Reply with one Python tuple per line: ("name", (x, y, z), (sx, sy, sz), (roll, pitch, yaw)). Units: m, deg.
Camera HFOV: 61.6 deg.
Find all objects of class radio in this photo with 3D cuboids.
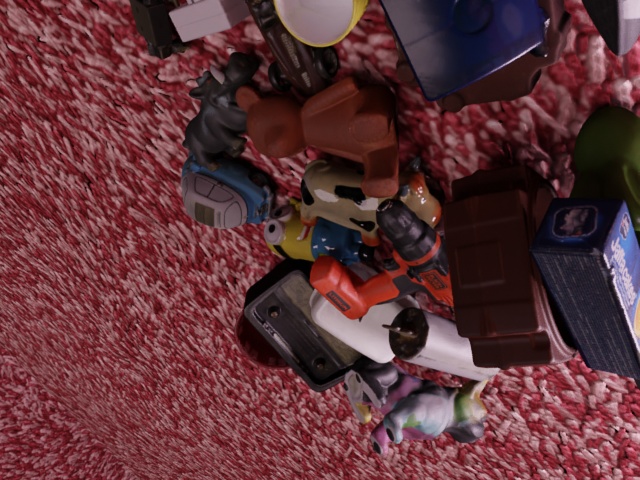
("radio", (-0.020, 0.148, 0.930), (0.131, 0.073, 0.229), (-34, 108, 12))

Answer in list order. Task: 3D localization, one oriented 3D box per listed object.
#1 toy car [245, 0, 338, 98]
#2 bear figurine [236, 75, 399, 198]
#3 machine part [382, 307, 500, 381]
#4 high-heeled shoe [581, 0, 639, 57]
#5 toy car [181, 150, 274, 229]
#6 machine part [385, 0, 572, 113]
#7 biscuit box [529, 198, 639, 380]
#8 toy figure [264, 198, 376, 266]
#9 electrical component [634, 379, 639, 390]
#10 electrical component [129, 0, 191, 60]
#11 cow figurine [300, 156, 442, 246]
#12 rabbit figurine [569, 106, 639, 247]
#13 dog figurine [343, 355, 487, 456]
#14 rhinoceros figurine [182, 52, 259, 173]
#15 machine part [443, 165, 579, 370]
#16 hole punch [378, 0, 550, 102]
("toy car", (-0.050, -0.254, 0.617), (0.089, 0.053, 0.201), (-5, 125, 34))
("bear figurine", (-0.007, -0.125, 0.634), (0.196, 0.132, 0.120), (-2, 135, 12))
("machine part", (0.185, 0.153, 0.779), (0.243, 0.079, 0.079), (20, 149, -31))
("high-heeled shoe", (0.264, -0.268, 0.397), (0.145, 0.086, 0.248), (-26, 136, 14))
("toy car", (-0.157, -0.067, 0.833), (0.162, 0.103, 0.109), (28, 141, 11))
("machine part", (0.149, -0.211, 0.519), (0.180, 0.056, 0.179), (18, 136, 18))
("biscuit box", (0.258, 0.049, 0.489), (0.063, 0.059, 0.202), (6, 145, 46))
("toy figure", (-0.003, 0.001, 0.811), (0.180, 0.082, 0.089), (11, 134, 22))
("electrical component", (0.384, 0.105, 0.622), (0.058, 0.115, 0.134), (-17, 119, 38))
("electrical component", (-0.209, -0.286, 0.702), (0.078, 0.045, 0.102), (40, 147, 41))
("cow figurine", (0.065, -0.058, 0.708), (0.195, 0.085, 0.127), (18, 144, 20))
("rabbit figurine", (0.300, -0.043, 0.527), (0.170, 0.159, 0.121), (56, 148, -2))
("dog figurine", (0.171, 0.257, 0.891), (0.192, 0.219, 0.108), (60, 148, 33))
("rhinoceros figurine", (-0.130, -0.175, 0.738), (0.112, 0.073, 0.190), (50, 141, -1))
("machine part", (0.214, 0.031, 0.574), (0.087, 0.201, 0.201), (-12, 167, 33))
("hole punch", (0.119, -0.192, 0.452), (0.116, 0.092, 0.142), (-16, 114, 36))
